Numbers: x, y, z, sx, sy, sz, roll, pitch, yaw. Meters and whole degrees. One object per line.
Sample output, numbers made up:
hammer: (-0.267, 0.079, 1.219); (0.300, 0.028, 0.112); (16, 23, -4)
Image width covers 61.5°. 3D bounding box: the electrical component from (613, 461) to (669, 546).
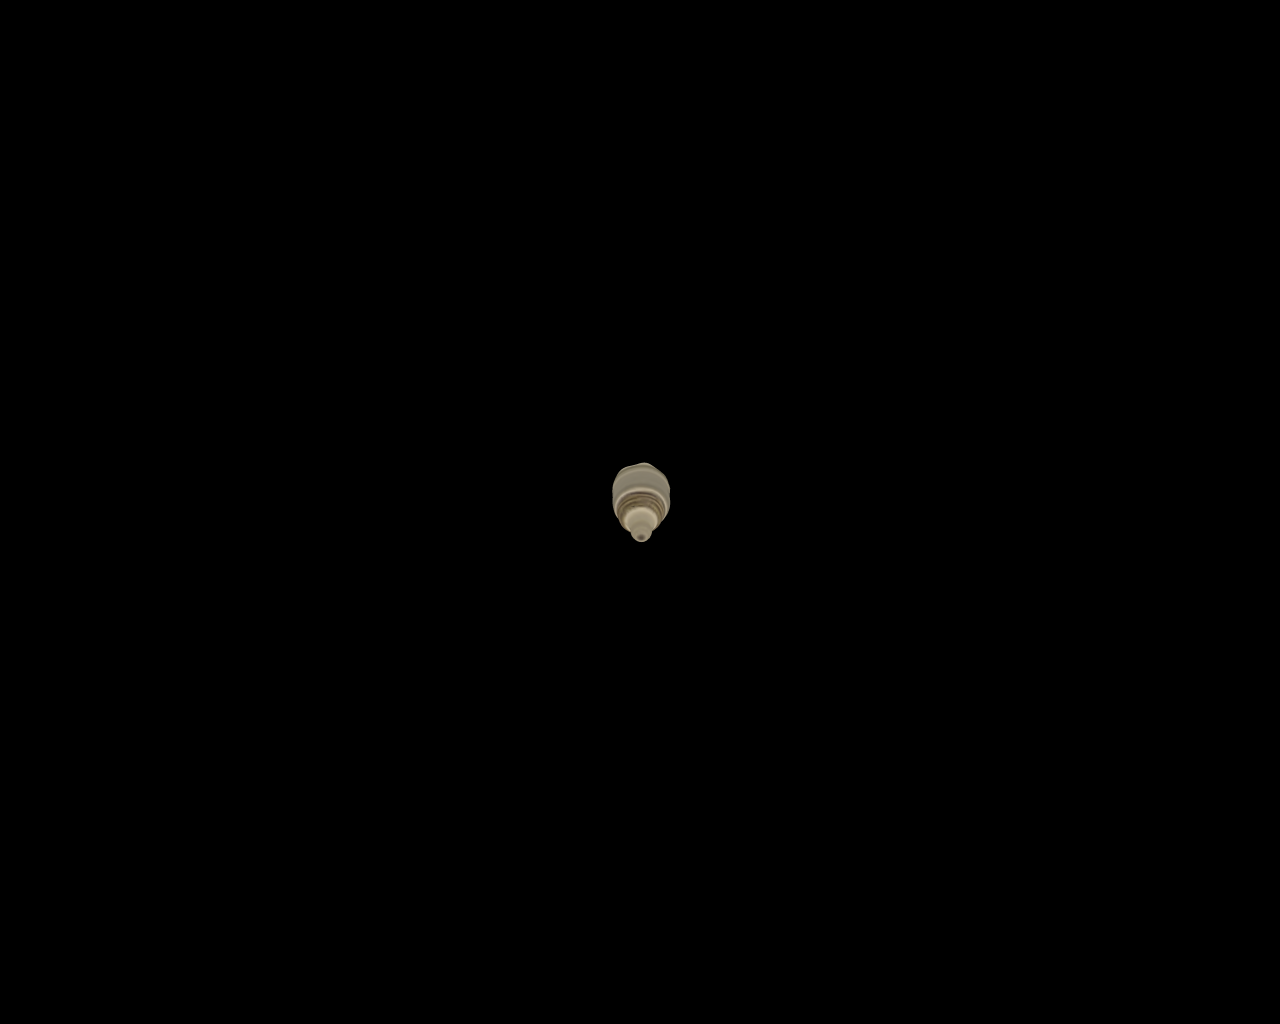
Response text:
electrical component: (0.001, -0.003, 0.650); (0.035, 0.035, 0.061); (0, 36, 0)
